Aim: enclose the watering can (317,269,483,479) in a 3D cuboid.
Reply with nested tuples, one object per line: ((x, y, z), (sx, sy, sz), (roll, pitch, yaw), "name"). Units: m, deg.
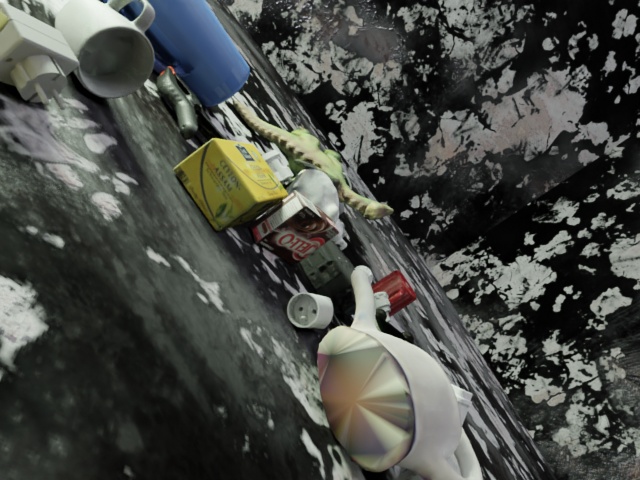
((0.075, 0.154, 0.637), (0.222, 0.103, 0.354), (27, 26, -50), "watering can")

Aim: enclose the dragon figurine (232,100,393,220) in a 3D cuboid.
((-0.020, -0.164, 1.088), (0.408, 0.122, 0.245), (33, 5, -15), "dragon figurine")

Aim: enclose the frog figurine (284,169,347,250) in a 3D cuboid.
((0.003, -0.047, 0.938), (0.158, 0.123, 0.138), (40, -5, -15), "frog figurine")
